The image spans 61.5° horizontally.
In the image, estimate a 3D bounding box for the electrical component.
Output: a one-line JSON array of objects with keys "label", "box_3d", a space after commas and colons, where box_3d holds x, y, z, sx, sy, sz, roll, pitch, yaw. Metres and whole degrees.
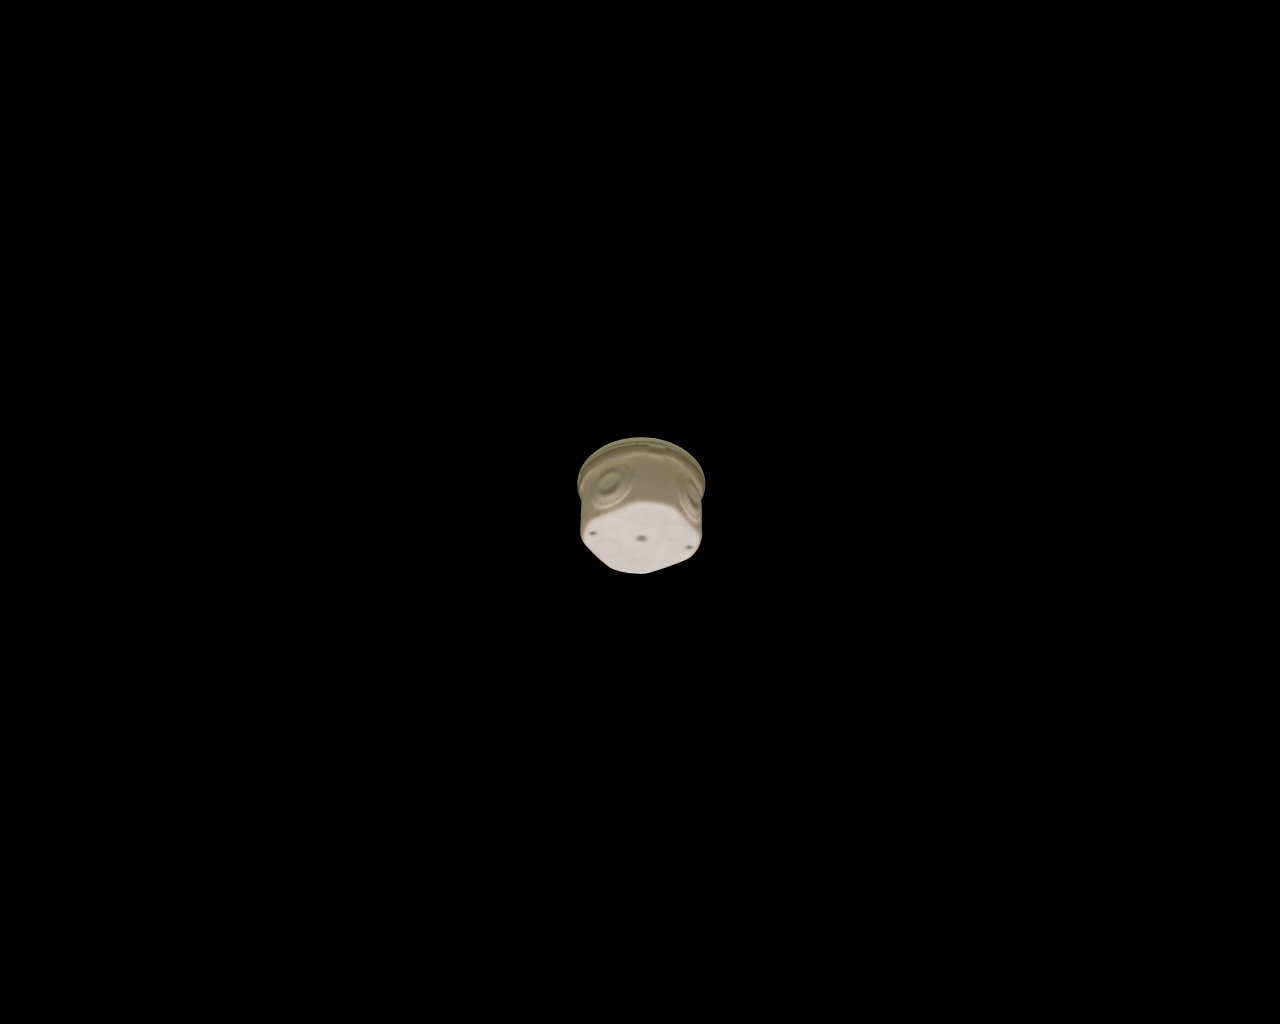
[{"label": "electrical component", "box_3d": [0.001, -0.003, 0.650, 0.080, 0.051, 0.080, 0, -40, 0]}]
